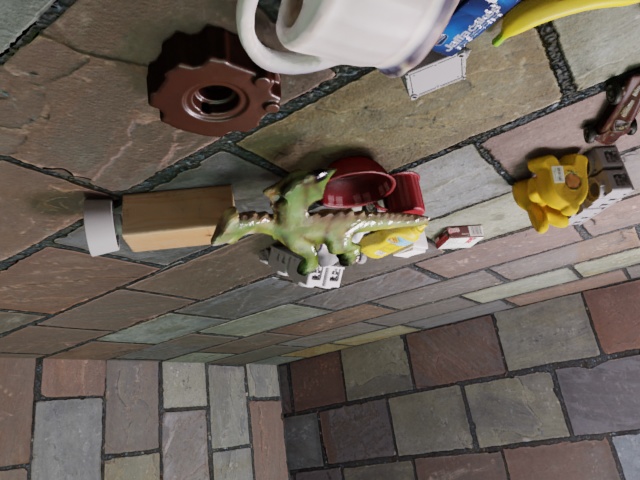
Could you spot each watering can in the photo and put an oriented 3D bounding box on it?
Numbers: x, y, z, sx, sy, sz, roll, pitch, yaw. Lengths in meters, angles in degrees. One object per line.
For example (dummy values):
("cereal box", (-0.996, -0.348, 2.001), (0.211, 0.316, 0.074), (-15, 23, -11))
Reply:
("watering can", (0.051, -0.270, 0.509), (0.224, 0.106, 0.342), (2, 157, -29))

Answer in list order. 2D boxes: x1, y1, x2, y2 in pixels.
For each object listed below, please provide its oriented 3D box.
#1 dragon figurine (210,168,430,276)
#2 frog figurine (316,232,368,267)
("dragon figurine", (0.003, -0.048, 0.950), (0.410, 0.125, 0.238), (-16, 151, 1))
("frog figurine", (0.038, -0.004, 1.214), (0.160, 0.121, 0.138), (-8, -166, -26))
